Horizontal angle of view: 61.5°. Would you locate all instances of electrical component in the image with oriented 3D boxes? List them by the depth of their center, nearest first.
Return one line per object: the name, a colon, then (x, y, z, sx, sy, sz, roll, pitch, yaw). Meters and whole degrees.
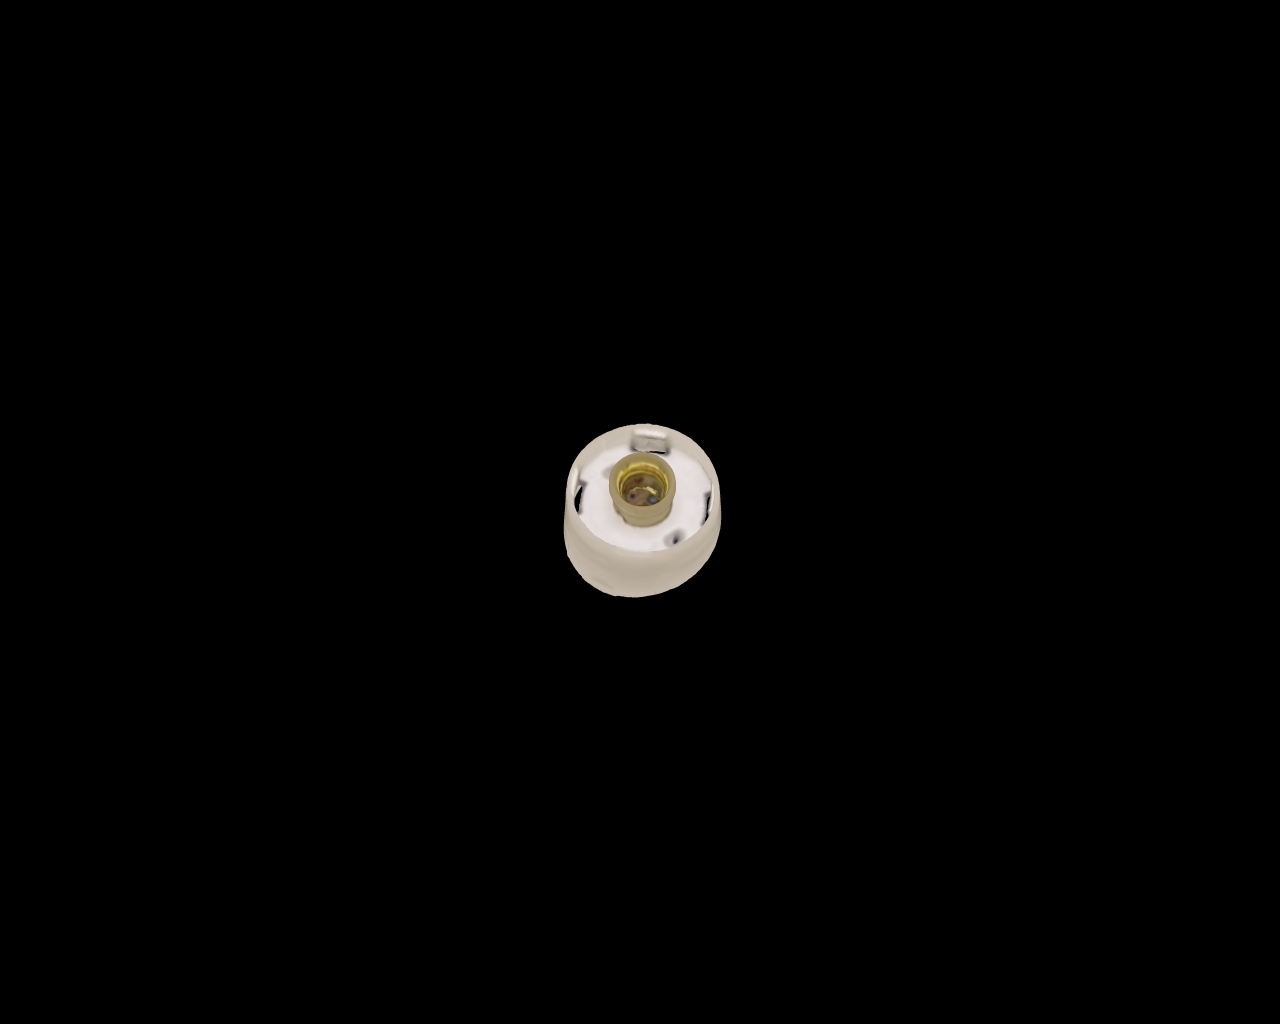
electrical component: (0.001, -0.003, 0.650, 0.099, 0.099, 0.064, 0, -30, 0)
